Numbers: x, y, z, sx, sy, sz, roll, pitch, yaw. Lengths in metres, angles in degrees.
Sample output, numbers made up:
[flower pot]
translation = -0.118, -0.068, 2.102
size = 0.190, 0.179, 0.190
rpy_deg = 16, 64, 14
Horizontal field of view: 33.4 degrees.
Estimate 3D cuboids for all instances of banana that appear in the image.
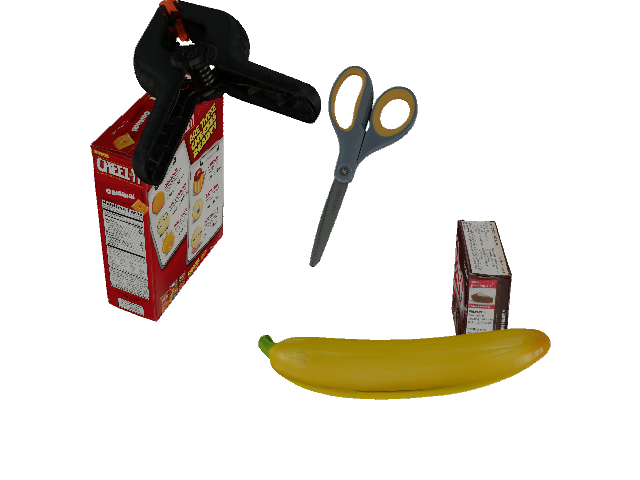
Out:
[banana]
translation = 0.051, 0.076, 0.694
size = 0.198, 0.037, 0.069
rpy_deg = 0, 29, 8

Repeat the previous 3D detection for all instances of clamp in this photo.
[clamp]
translation = -0.068, -0.109, 0.694
size = 0.120, 0.171, 0.039
rpy_deg = -12, -43, -2

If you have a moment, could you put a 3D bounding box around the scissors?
[scissors]
translation = 0.043, -0.071, 1.027
size = 0.096, 0.202, 0.016
rpy_deg = 2, -12, 6

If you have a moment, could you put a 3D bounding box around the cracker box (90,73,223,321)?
[cracker box]
translation = -0.167, -0.049, 1.131
size = 0.072, 0.214, 0.164
rpy_deg = 17, 42, 16

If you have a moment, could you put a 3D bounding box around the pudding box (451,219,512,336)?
[pudding box]
translation = 0.134, 0.044, 0.902
size = 0.039, 0.090, 0.113
rpy_deg = 0, 24, 0
